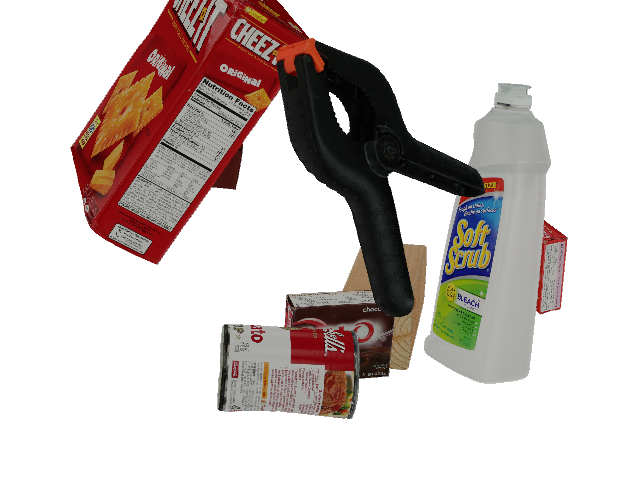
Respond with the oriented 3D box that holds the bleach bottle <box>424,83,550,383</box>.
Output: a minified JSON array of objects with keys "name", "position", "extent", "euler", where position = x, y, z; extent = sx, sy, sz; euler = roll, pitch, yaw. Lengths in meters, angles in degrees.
[{"name":"bleach bottle","position":[0.148,-0.010,0.924],"extent":[0.068,0.251,0.103],"euler":[-3,15,-28]}]

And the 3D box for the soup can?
[{"name":"soup can","position":[-0.026,0.100,0.814],"extent":[0.102,0.068,0.068],"euler":[4,0,-7]}]

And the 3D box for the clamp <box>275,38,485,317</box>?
[{"name":"clamp","position":[0.028,-0.040,0.631],"extent":[0.039,0.120,0.171],"euler":[-16,-49,46]}]

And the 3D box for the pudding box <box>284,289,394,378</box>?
[{"name":"pudding box","position":[0.018,0.099,1.109],"extent":[0.113,0.090,0.039],"euler":[-4,26,-17]}]

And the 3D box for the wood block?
[{"name":"wood block","position":[0.082,0.079,1.376],"extent":[0.091,0.090,0.206],"euler":[4,20,9]}]

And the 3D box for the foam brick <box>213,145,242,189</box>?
[{"name":"foam brick","position":[-0.125,-0.093,1.159],"extent":[0.078,0.051,0.053],"euler":[6,30,-6]}]

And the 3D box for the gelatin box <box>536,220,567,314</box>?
[{"name":"gelatin box","position":[0.228,0.022,1.135],"extent":[0.030,0.089,0.073],"euler":[-11,29,-17]}]

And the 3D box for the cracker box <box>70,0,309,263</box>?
[{"name":"cracker box","position":[-0.113,-0.113,0.853],"extent":[0.072,0.214,0.164],"euler":[28,17,-29]}]
